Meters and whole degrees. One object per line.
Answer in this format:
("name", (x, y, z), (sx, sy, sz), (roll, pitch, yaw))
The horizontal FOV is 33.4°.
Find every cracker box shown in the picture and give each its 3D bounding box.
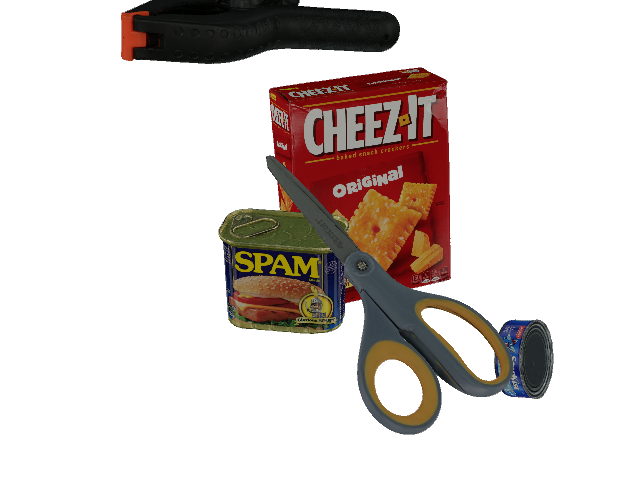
("cracker box", (0.043, -0.050, 1.051), (0.164, 0.214, 0.072), (-11, 23, -17))

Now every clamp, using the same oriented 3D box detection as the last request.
("clamp", (-0.050, -0.139, 0.669), (0.171, 0.039, 0.120), (-7, 22, -27))

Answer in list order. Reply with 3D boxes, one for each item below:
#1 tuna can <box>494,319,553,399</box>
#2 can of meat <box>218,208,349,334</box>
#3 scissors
("tuna can", (0.221, 0.128, 1.161), (0.034, 0.086, 0.085), (-1, -1, 35))
("can of meat", (-0.029, 0.026, 0.865), (0.102, 0.084, 0.057), (5, 30, 9))
("scissors", (0.018, 0.035, 0.624), (0.202, 0.096, 0.016), (36, -24, 16))
